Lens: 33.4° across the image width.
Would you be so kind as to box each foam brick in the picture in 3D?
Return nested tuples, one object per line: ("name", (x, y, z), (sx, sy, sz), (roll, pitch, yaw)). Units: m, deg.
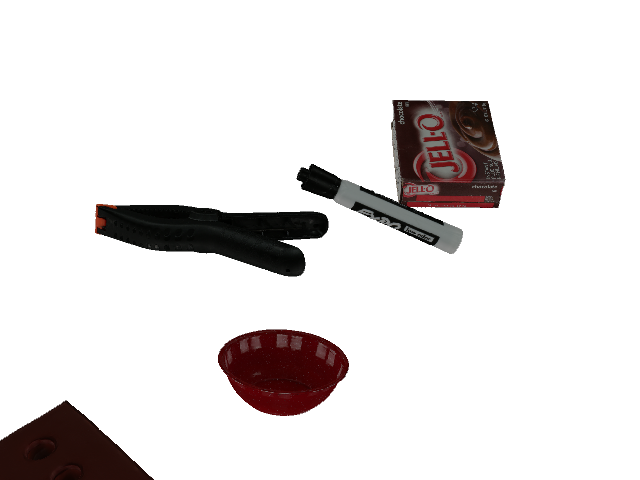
("foam brick", (-0.111, 0.122, 0.483), (0.052, 0.051, 0.078), (-31, 45, -33))

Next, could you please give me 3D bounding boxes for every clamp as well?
("clamp", (-0.098, -0.006, 0.938), (0.210, 0.036, 0.164), (5, 13, 0))

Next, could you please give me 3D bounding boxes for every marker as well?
("marker", (0.040, -0.022, 0.729), (0.121, 0.020, 0.020), (23, -4, -10))

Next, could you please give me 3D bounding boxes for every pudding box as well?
("pudding box", (0.111, -0.078, 0.954), (0.090, 0.039, 0.113), (1, 44, -3))

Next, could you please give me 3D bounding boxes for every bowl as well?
("bowl", (-0.047, 0.170, 1.322), (0.162, 0.055, 0.162), (3, 22, -2))
